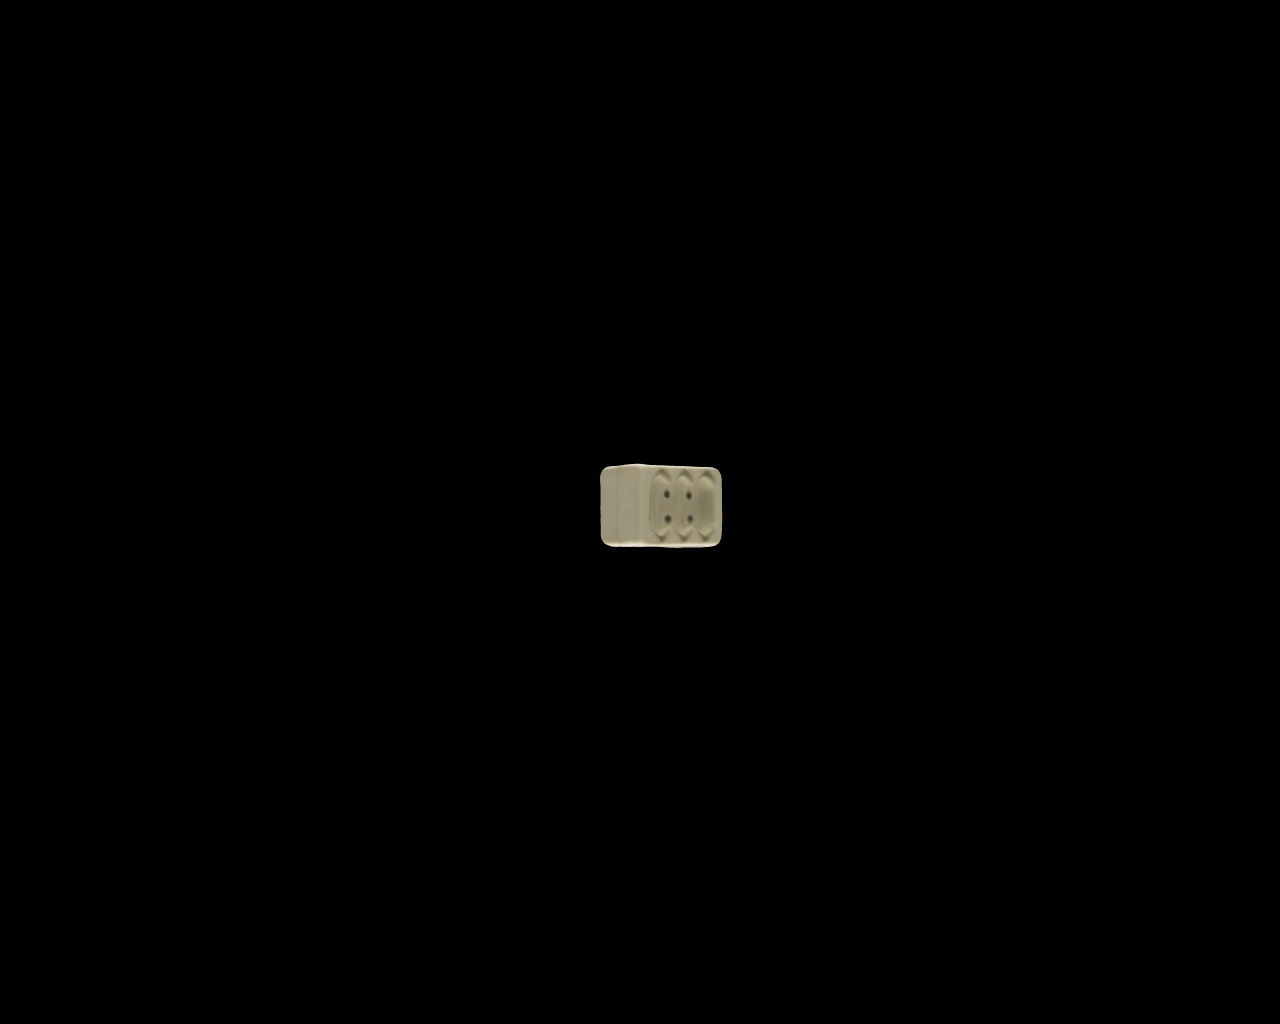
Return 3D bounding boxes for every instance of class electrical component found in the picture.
[{"bbox_3d":[0.001,-0.003,0.650,0.066,0.047,0.076,2,-3,-40],"label":"electrical component"}]
